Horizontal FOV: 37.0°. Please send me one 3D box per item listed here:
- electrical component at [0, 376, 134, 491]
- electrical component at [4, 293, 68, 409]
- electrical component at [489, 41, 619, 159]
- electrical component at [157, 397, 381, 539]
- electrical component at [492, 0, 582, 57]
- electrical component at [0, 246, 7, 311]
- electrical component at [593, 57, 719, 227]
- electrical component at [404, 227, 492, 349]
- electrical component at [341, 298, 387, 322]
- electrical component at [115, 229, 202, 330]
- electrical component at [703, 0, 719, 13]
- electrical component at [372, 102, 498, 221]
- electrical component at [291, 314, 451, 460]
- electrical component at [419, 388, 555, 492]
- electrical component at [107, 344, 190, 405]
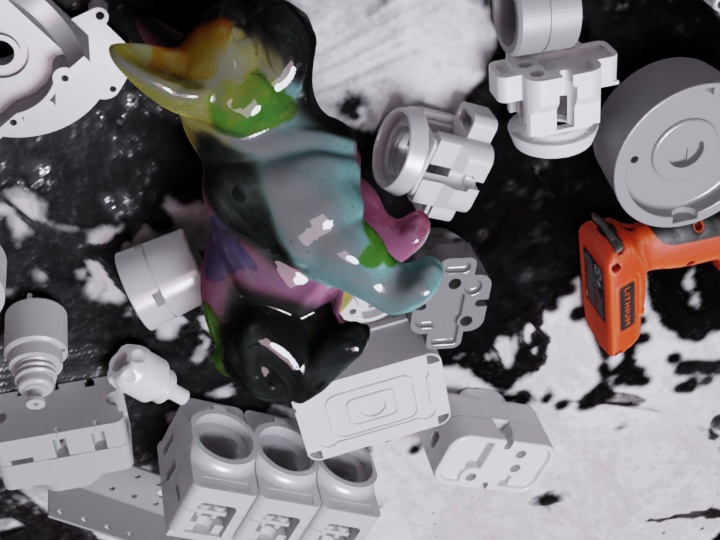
[{"bbox_3d":[-0.210,0.118,0.763,0.089,0.050,0.055,-9,128,-9],"label":"electrical component"},{"bbox_3d":[-0.211,0.054,0.701,0.040,0.078,0.040,-8,143,-6],"label":"electrical component"},{"bbox_3d":[0.123,-0.108,0.683,0.078,0.058,0.057,-12,126,-7],"label":"electrical component"},{"bbox_3d":[-0.068,0.155,0.807,0.150,0.089,0.061,16,121,-26],"label":"electrical component"},{"bbox_3d":[0.120,-0.193,0.620,0.074,0.052,0.138,-10,128,-9],"label":"electrical component"},{"bbox_3d":[-0.284,0.034,0.664,0.138,0.073,0.052,-26,129,4],"label":"electrical component"},{"bbox_3d":[0.209,-0.090,0.718,0.108,0.060,0.108,-8,128,-10],"label":"electrical component"},{"bbox_3d":[0.055,0.007,0.751,0.058,0.057,0.078,-3,127,-14],"label":"electrical component"},{"bbox_3d":[0.000,0.000,0.736,0.055,0.047,0.055,-8,128,-10],"label":"electrical component"},{"bbox_3d":[-0.126,0.005,0.700,0.047,0.055,0.055,-25,129,-2],"label":"electrical component"},{"bbox_3d":[0.272,-0.197,0.657,0.109,0.056,0.108,16,120,-26],"label":"electrical component"},{"bbox_3d":[0.044,-0.072,0.688,0.057,0.058,0.078,10,123,-26],"label":"electrical component"},{"bbox_3d":[0.003,0.082,0.793,0.113,0.057,0.078,-16,129,-4],"label":"electrical component"},{"bbox_3d":[0.099,0.135,0.859,0.095,0.059,0.053,11,123,-23],"label":"electrical component"},{"bbox_3d":[-0.147,0.078,0.762,0.035,0.035,0.061,-41,129,16],"label":"electrical component"}]
